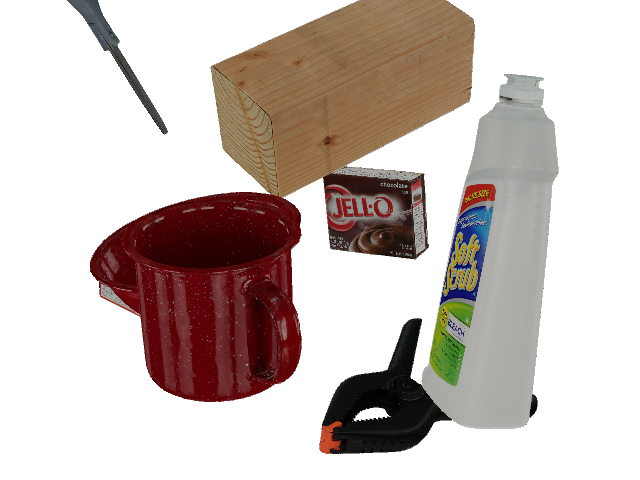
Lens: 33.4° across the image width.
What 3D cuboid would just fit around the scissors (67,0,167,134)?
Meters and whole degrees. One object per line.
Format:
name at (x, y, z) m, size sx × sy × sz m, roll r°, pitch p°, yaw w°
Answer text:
scissors at (-0.190, -0.191, 0.936) m, size 0.016 × 0.201 × 0.096 m, roll -28°, pitch 28°, yaw 11°

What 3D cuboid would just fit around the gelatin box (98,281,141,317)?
gelatin box at (-0.159, 0.044, 1.034) m, size 0.089 × 0.030 × 0.073 m, roll 22°, pitch 30°, yaw 30°

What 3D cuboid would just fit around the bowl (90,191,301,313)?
bowl at (-0.088, 0.020, 0.808) m, size 0.162 × 0.055 × 0.162 m, roll -11°, pitch 25°, yaw 5°

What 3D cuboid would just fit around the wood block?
wood block at (0.022, -0.131, 0.902) m, size 0.205 × 0.091 × 0.090 m, roll -28°, pitch 50°, yaw -23°

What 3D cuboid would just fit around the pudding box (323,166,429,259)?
pudding box at (0.061, -0.032, 1.170) m, size 0.114 × 0.090 × 0.039 m, roll 6°, pitch 24°, yaw 30°

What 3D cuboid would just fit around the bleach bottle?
bleach bottle at (0.129, 0.005, 0.782) m, size 0.068 × 0.251 × 0.103 m, roll 2°, pitch 13°, yaw -13°

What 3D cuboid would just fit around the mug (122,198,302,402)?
mug at (-0.048, 0.036, 0.563) m, size 0.093 × 0.081 × 0.117 m, roll -20°, pitch 31°, yaw -35°

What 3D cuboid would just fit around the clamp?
clamp at (0.088, 0.149, 0.984) m, size 0.165 × 0.036 × 0.209 m, roll 28°, pitch 36°, yaw 33°
